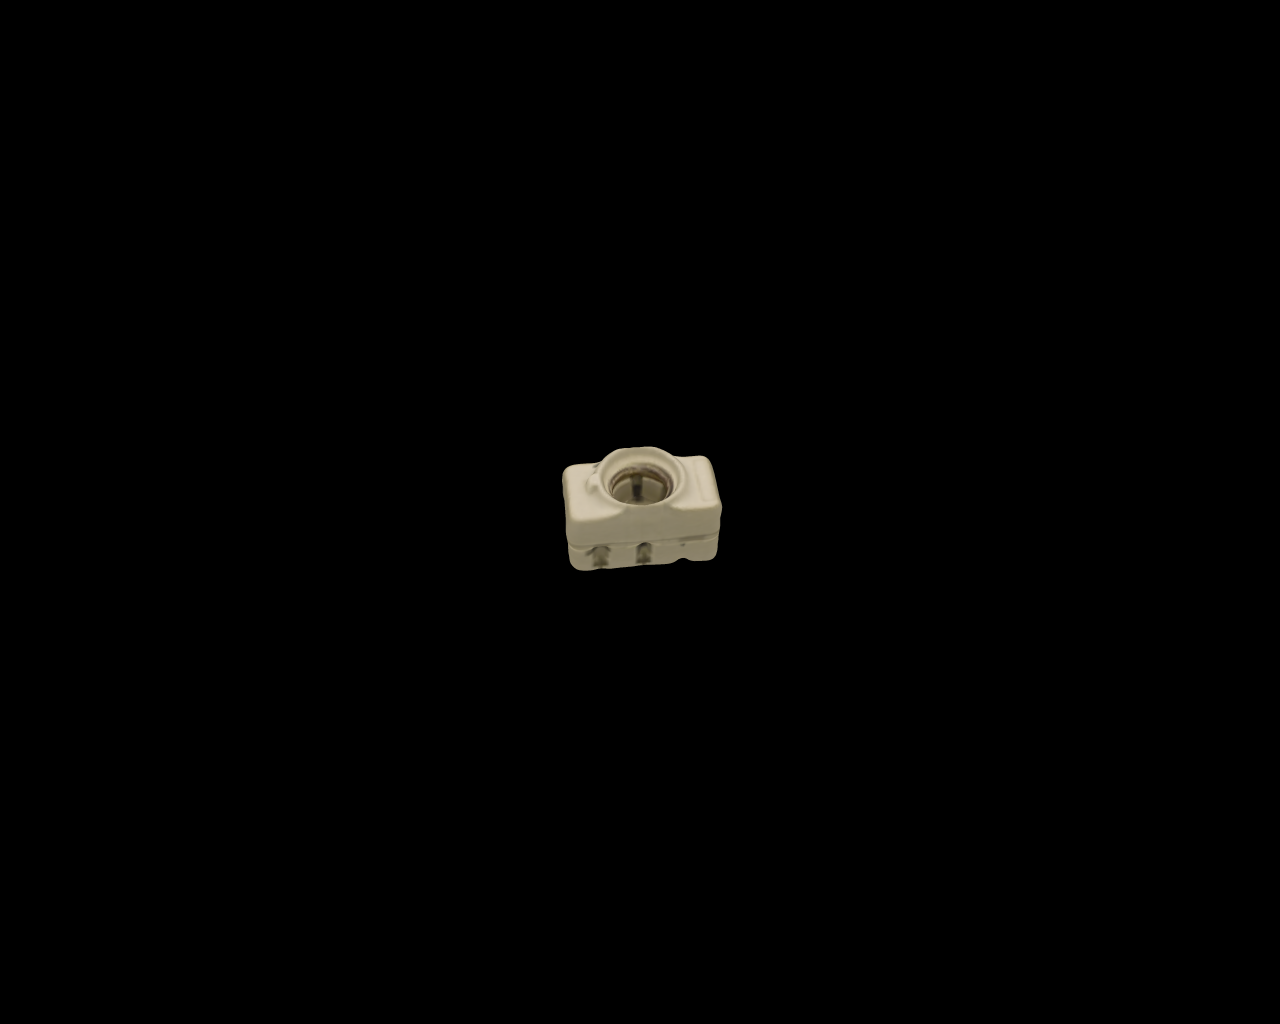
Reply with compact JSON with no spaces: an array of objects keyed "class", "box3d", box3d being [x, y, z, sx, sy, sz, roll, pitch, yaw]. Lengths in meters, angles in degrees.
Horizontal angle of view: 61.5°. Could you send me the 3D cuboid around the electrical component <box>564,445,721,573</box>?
[{"class":"electrical component","box3d":[0.001,-0.003,0.650,0.089,0.050,0.055,-4,-43,-4]}]
